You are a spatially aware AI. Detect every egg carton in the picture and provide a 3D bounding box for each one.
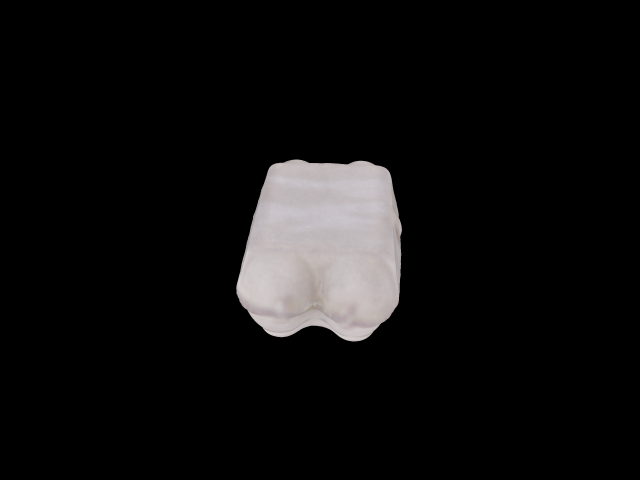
[{"bbox_3d":[0.004,0.001,0.400,0.107,0.069,0.150,2,40,2],"label":"egg carton"}]
